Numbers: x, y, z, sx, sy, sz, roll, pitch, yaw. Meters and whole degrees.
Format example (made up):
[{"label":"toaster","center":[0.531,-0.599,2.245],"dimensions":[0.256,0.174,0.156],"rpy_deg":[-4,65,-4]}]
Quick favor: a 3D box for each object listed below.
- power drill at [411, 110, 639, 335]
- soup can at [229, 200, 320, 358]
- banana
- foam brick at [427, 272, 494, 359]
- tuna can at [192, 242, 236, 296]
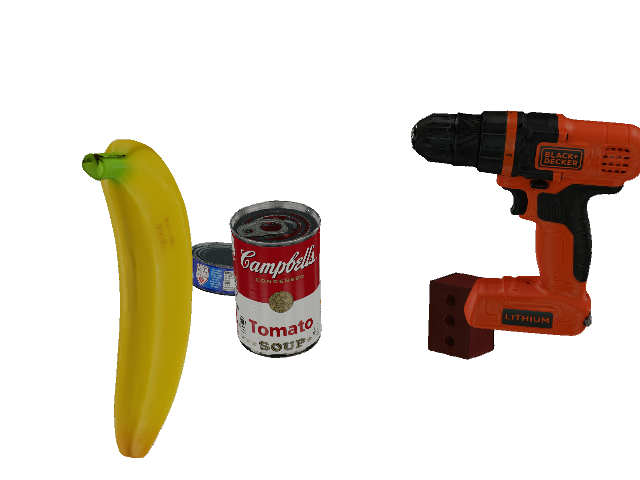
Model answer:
[{"label":"power drill","center":[0.163,-0.016,0.881],"dimensions":[0.184,0.188,0.057],"rpy_deg":[6,28,9]},{"label":"soup can","center":[-0.033,0.030,0.816],"dimensions":[0.068,0.102,0.068],"rpy_deg":[-1,29,0]},{"label":"banana","center":[-0.091,0.022,0.537],"dimensions":[0.037,0.198,0.069],"rpy_deg":[19,42,23]},{"label":"foam brick","center":[0.147,0.078,1.111],"dimensions":[0.053,0.078,0.051],"rpy_deg":[10,17,40]},{"label":"tuna can","center":[-0.097,0.030,1.127],"dimensions":[0.086,0.034,0.086],"rpy_deg":[7,15,-2]}]
